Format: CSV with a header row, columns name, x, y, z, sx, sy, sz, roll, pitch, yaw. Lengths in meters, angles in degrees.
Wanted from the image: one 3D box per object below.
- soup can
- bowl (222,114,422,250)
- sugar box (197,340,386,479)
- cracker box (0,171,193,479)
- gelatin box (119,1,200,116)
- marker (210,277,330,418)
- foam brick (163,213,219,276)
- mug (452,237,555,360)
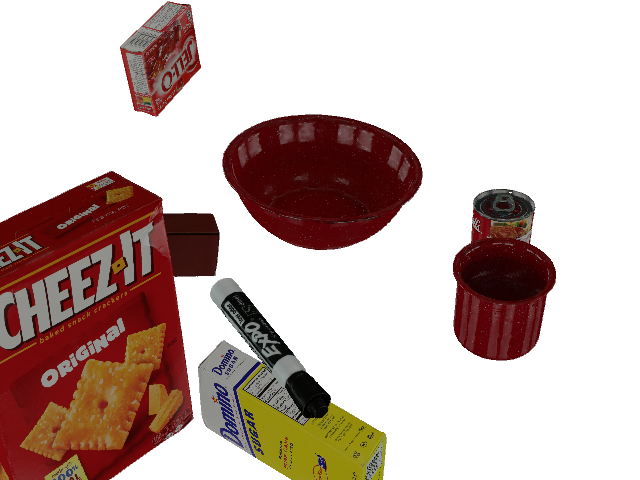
name,x,y,z,sx,sy,sz,roll,pitch,yaw
soup can,0.204,0.002,1.203,0.068,0.102,0.068,-1,32,1
bowl,0.000,-0.040,0.872,0.162,0.055,0.162,3,36,-2
sugar box,-0.027,0.168,0.943,0.176,0.093,0.048,24,49,22
cracker box,-0.181,0.081,0.778,0.072,0.214,0.163,25,42,36
gelatin box,-0.150,-0.174,1.018,0.030,0.073,0.089,16,47,20
marker,-0.030,0.063,0.634,0.020,0.020,0.121,0,32,-38
foam brick,-0.149,0.004,1.127,0.078,0.051,0.053,-1,24,-12
mug,0.163,0.049,1.000,0.093,0.081,0.117,-11,41,-12
